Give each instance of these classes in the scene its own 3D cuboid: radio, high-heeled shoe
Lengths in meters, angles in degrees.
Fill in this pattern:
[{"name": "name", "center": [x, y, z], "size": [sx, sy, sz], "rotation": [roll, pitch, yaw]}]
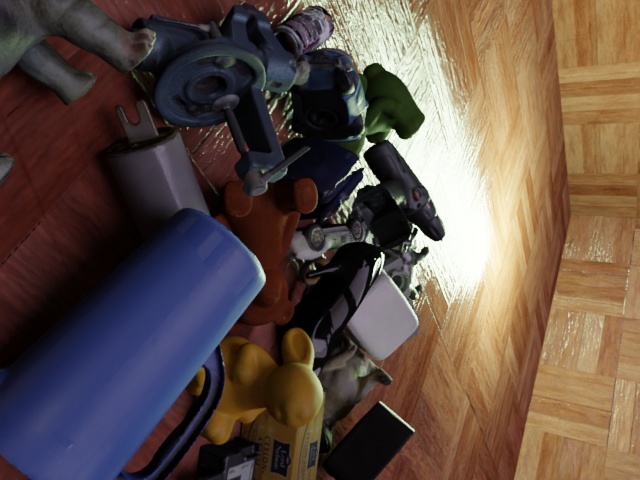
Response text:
[{"name": "radio", "center": [0.073, 0.339, 0.872], "size": [0.131, 0.073, 0.229], "rotation": [-45, 163, -14]}, {"name": "high-heeled shoe", "center": [0.021, 0.119, 0.813], "size": [0.145, 0.086, 0.248], "rotation": [-11, 122, -39]}]

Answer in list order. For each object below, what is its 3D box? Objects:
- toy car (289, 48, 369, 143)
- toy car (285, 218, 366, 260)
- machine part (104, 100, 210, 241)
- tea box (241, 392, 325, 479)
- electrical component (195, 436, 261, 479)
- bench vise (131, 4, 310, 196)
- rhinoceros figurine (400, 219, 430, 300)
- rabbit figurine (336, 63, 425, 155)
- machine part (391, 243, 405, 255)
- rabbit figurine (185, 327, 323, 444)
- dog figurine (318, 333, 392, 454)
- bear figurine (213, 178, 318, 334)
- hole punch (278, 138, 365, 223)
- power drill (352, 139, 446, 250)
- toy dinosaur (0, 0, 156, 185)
[{"name": "toy car", "center": [0.011, -0.216, 0.765], "size": [0.161, 0.109, 0.103], "rotation": [72, 23, -60]}, {"name": "toy car", "center": [-0.002, -0.002, 0.820], "size": [0.201, 0.074, 0.056], "rotation": [-10, 99, -56]}, {"name": "machine part", "center": [-0.159, -0.028, 0.572], "size": [0.079, 0.079, 0.242], "rotation": [-47, 132, -44]}, {"name": "tea box", "center": [-0.057, 0.291, 0.754], "size": [0.068, 0.098, 0.169], "rotation": [13, 81, -57]}, {"name": "electrical component", "center": [-0.130, 0.303, 0.686], "size": [0.119, 0.048, 0.074], "rotation": [6, 89, -57]}, {"name": "bench vise", "center": [-0.086, -0.152, 0.588], "size": [0.223, 0.129, 0.241], "rotation": [5, 56, -50]}, {"name": "rhinoceros figurine", "center": [0.163, 0.031, 1.090], "size": [0.112, 0.073, 0.190], "rotation": [3, 94, -46]}, {"name": "rabbit figurine", "center": [0.071, -0.200, 0.875], "size": [0.170, 0.121, 0.158], "rotation": [-46, 129, -25]}, {"name": "machine part", "center": [0.119, 0.044, 1.025], "size": [0.039, 0.084, 0.138], "rotation": [-91, -174, -73]}, {"name": "rabbit figurine", "center": [-0.064, 0.181, 0.659], "size": [0.162, 0.173, 0.121], "rotation": [-19, 106, -50]}, {"name": "dog figurine", "center": [0.013, 0.260, 0.887], "size": [0.190, 0.121, 0.172], "rotation": [-47, 163, -6]}, {"name": "bear figurine", "center": [-0.074, 0.024, 0.671], "size": [0.120, 0.132, 0.195], "rotation": [-1, 92, -22]}, {"name": "hole punch", "center": [-0.011, -0.091, 0.764], "size": [0.142, 0.116, 0.092], "rotation": [-49, 125, -43]}, {"name": "power drill", "center": [0.146, -0.060, 0.952], "size": [0.232, 0.086, 0.207], "rotation": [57, 37, -9]}, {"name": "toy dinosaur", "center": [-0.264, -0.131, 0.369], "size": [0.192, 0.131, 0.405], "rotation": [47, 59, -34]}]
